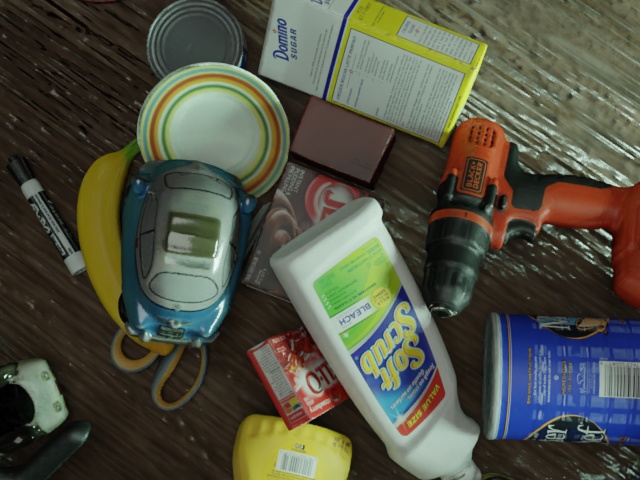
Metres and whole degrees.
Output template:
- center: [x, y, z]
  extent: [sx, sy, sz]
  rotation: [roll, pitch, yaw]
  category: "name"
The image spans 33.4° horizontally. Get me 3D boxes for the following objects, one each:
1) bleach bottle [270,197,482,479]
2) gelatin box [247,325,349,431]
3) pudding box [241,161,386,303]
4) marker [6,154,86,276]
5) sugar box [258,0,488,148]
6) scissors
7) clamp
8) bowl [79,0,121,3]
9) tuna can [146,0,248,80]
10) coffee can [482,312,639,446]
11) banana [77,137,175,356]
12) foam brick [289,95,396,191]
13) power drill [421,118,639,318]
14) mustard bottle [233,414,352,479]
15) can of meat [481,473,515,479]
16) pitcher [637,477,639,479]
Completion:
- center: [0.064, 0.096, 0.871]
  extent: [0.102, 0.068, 0.251]
  rotation: [-34, 100, -9]
  category: "bleach bottle"
- center: [-0.011, 0.109, 0.882]
  extent: [0.030, 0.089, 0.073]
  rotation: [-33, 81, 30]
  category: "gelatin box"
- center: [-0.006, 0.001, 0.910]
  extent: [0.090, 0.039, 0.113]
  rotation: [21, 89, -2]
  category: "pudding box"
- center: [-0.242, -0.024, 0.945]
  extent: [0.020, 0.020, 0.121]
  rotation: [-33, 84, 2]
  category: "marker"
- center: [0.041, -0.152, 0.894]
  extent: [0.176, 0.093, 0.048]
  rotation: [25, 48, 7]
  category: "sugar box"
- center: [-0.116, 0.047, 0.931]
  extent: [0.096, 0.016, 0.202]
  rotation: [19, 87, 6]
  category: "scissors"
- center: [-0.246, 0.225, 0.902]
  extent: [0.171, 0.039, 0.120]
  rotation: [-22, 112, 8]
  category: "clamp"
- center: [-0.198, -0.296, 0.943]
  extent: [0.162, 0.055, 0.162]
  rotation: [0, 86, 5]
  category: "bowl"
- center: [-0.107, -0.167, 0.936]
  extent: [0.086, 0.033, 0.086]
  rotation: [0, 86, 5]
  category: "tuna can"
- center: [0.204, 0.112, 0.857]
  extent: [0.140, 0.103, 0.103]
  rotation: [2, 86, 5]
  category: "coffee can"
- center: [-0.173, 0.007, 0.919]
  extent: [0.070, 0.037, 0.198]
  rotation: [-13, 78, 12]
  category: "banana"
- center: [0.019, -0.082, 0.912]
  extent: [0.078, 0.051, 0.053]
  rotation: [24, 89, 6]
  category: "foam brick"
- center: [0.181, -0.004, 0.864]
  extent: [0.187, 0.057, 0.184]
  rotation: [15, 63, 2]
  category: "power drill"
- center: [-0.036, 0.243, 0.858]
  extent: [0.096, 0.058, 0.191]
  rotation: [16, 66, -11]
  category: "mustard bottle"
- center: [0.143, 0.247, 0.862]
  extent: [0.057, 0.084, 0.102]
  rotation: [20, 88, 5]
  category: "can of meat"
- center: [0.354, 0.156, 0.825]
  extent: [0.243, 0.145, 0.149]
  rotation: [-44, 87, 3]
  category: "pitcher"
